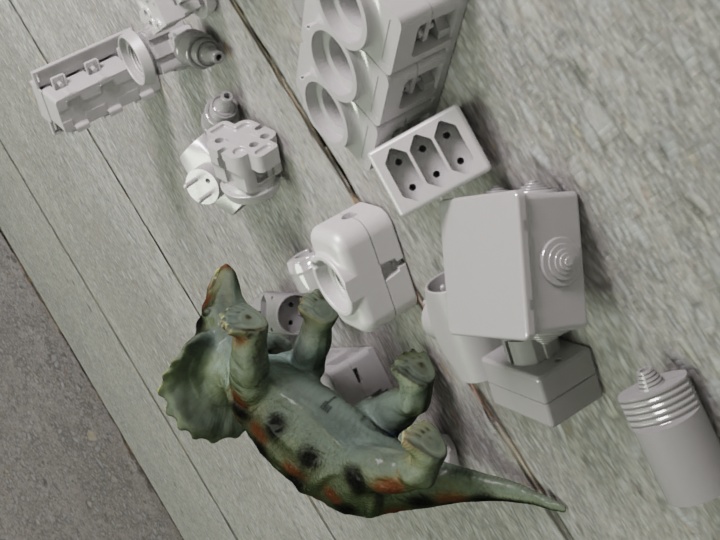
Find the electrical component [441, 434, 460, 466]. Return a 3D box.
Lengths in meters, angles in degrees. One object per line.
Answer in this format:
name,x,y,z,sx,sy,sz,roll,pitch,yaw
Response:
electrical component,0.070,0.182,0.985,0.043,0.043,0.062,32,146,49

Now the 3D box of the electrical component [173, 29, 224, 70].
electrical component,-0.145,-0.201,0.988,0.061,0.035,0.035,28,142,47

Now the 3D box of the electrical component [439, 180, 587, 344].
electrical component,0.095,-0.004,0.669,0.100,0.048,0.099,-1,94,63

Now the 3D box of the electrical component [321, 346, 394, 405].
electrical component,-0.022,0.132,1.094,0.089,0.062,0.150,63,157,-7

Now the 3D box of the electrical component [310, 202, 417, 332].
electrical component,0.000,0.000,0.893,0.054,0.059,0.095,21,136,56

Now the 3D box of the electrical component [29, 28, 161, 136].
electrical component,-0.284,-0.200,1.167,0.063,0.121,0.078,37,148,39

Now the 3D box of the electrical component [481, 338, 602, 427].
electrical component,0.118,0.056,0.730,0.066,0.047,0.076,17,130,60

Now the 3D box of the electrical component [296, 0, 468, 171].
electrical component,0.006,-0.146,0.700,0.089,0.062,0.150,51,156,20

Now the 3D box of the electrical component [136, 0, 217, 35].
electrical component,-0.160,-0.238,0.947,0.066,0.055,0.048,-1,117,65

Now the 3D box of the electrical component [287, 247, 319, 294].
electrical component,-0.038,0.011,1.007,0.043,0.043,0.062,5,123,63

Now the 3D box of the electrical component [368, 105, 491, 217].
electrical component,0.047,-0.071,0.713,0.047,0.066,0.077,61,-174,-2

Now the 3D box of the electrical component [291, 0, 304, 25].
electrical component,-0.032,-0.197,0.752,0.040,0.040,0.046,30,148,51

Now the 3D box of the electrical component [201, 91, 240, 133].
electrical component,-0.131,-0.149,1.020,0.035,0.035,0.061,56,155,10

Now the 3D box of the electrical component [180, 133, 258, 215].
electrical component,-0.144,-0.088,1.047,0.077,0.079,0.044,48,127,-4

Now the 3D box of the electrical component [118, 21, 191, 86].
electrical component,-0.200,-0.215,1.055,0.078,0.057,0.058,15,130,60

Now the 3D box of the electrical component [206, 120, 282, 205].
electrical component,-0.105,-0.098,0.996,0.078,0.058,0.057,28,142,37

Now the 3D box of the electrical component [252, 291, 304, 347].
electrical component,-0.083,0.063,1.140,0.077,0.043,0.079,2,92,64

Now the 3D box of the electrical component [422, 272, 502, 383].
electrical component,0.072,0.038,0.807,0.079,0.043,0.077,14,129,61

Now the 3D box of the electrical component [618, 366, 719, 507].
electrical component,0.186,0.094,0.638,0.081,0.043,0.043,63,157,-7
